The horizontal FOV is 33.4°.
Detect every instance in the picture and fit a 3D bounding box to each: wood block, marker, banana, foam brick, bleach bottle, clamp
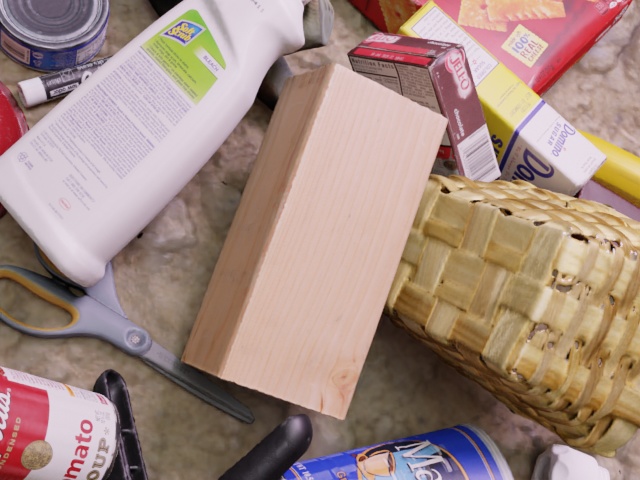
[{"bbox_3d":[-0.005,0.001,0.700,0.090,0.090,0.206,23,82,-22],"label":"wood block"},{"bbox_3d":[-0.161,-0.124,0.784,0.121,0.020,0.020,-22,76,-23],"label":"marker"},{"bbox_3d":[0.249,-0.048,0.851,0.198,0.069,0.037,29,101,4],"label":"banana"},{"bbox_3d":[0.218,-0.002,0.827,0.078,0.051,0.053,30,63,-3],"label":"foam brick"},{"bbox_3d":[-0.093,-0.089,0.698,0.251,0.068,0.102,-42,78,-4],"label":"bleach bottle"},{"bbox_3d":[-0.091,0.183,0.634,0.165,0.036,0.210,-1,69,31],"label":"clamp"}]

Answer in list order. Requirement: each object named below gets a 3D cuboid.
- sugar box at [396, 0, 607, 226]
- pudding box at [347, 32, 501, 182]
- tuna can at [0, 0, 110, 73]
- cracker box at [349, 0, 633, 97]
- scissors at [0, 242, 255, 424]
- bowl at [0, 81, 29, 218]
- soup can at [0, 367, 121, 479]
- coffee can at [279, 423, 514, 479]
[{"bbox_3d":[0.122,-0.090,0.811,0.176,0.093,0.048,44,64,5],"label":"sugar box"},{"bbox_3d":[0.075,-0.091,0.773,0.039,0.090,0.113,-36,124,-24],"label":"pudding box"},{"bbox_3d":[-0.198,-0.168,0.783,0.086,0.034,0.086,6,67,-14],"label":"tuna can"},{"bbox_3d":[0.127,-0.214,0.875,0.214,0.072,0.164,45,64,6],"label":"cracker box"},{"bbox_3d":[-0.127,0.049,0.726,0.201,0.016,0.096,20,64,-8],"label":"scissors"},{"bbox_3d":[-0.275,-0.073,0.711,0.162,0.055,0.162,6,68,-15],"label":"bowl"},{"bbox_3d":[-0.179,0.114,0.635,0.102,0.069,0.068,24,60,-38],"label":"soup can"},{"bbox_3d":[0.042,0.180,0.674,0.140,0.103,0.103,-9,72,-19],"label":"coffee can"}]
